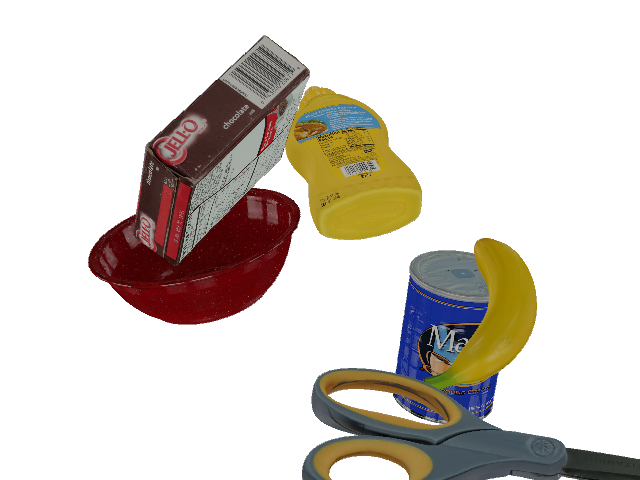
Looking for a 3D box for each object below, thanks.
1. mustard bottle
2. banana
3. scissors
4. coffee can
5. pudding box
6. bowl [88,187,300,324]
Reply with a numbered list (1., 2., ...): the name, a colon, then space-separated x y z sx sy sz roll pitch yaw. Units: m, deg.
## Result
1. mustard bottle: 0.019 -0.083 0.984 0.096 0.058 0.192 -13 44 -10
2. banana: 0.137 0.052 0.842 0.070 0.037 0.197 7 33 18
3. scissors: 0.080 0.101 0.449 0.202 0.016 0.096 16 33 23
4. coffee can: 0.130 0.094 1.047 0.103 0.140 0.103 5 23 -2
5. pudding box: -0.058 -0.051 0.615 0.039 0.113 0.090 37 -33 8
6. bowl: -0.089 0.017 0.805 0.162 0.055 0.162 -11 25 5
